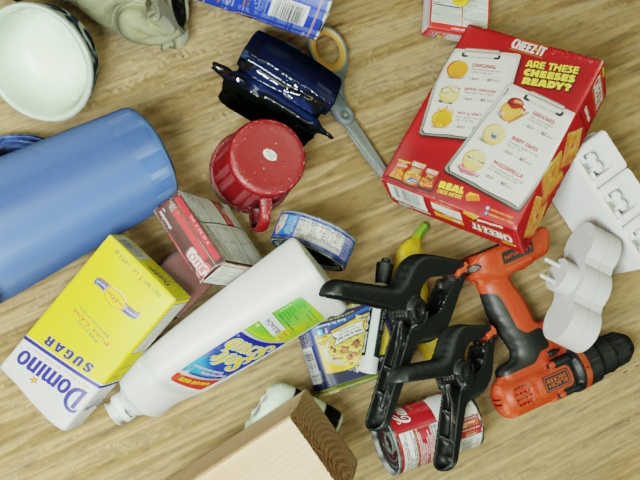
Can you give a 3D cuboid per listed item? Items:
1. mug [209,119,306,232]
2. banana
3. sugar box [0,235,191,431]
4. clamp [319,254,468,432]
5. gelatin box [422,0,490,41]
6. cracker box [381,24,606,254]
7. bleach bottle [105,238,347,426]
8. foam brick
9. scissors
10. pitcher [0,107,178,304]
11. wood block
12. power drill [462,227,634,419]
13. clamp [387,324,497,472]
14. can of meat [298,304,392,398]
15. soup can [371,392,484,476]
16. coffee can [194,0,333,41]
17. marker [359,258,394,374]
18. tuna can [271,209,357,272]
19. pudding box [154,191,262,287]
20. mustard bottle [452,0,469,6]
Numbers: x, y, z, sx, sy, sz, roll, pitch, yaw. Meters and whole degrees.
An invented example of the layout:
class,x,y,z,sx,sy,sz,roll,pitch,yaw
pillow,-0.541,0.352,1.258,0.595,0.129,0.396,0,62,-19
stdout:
class,x,y,z,sx,sy,sz,roll,pitch,yaw
mug,-0.063,-0.067,1.108,0.093,0.082,0.117,3,81,-15
banana,0.122,0.081,1.161,0.069,0.037,0.198,-17,87,-17
sugar box,-0.215,0.088,1.014,0.093,0.048,0.176,43,99,11
clamp,0.082,0.067,1.079,0.209,0.036,0.164,-44,121,-38
gelatin box,0.157,-0.274,1.226,0.073,0.030,0.089,6,78,-14
cracker box,0.190,-0.112,1.153,0.164,0.072,0.213,22,73,27
bleach bottle,-0.100,0.103,1.060,0.251,0.102,0.068,-36,57,3
foam brick,-0.147,0.046,1.071,0.051,0.078,0.053,46,75,-6
scissors,0.033,-0.157,1.182,0.201,0.016,0.096,41,74,-7
pitcher,-0.270,-0.040,1.031,0.242,0.145,0.149,-29,103,-21
wood block,-0.076,0.242,1.009,0.206,0.090,0.091,-35,93,13
power drill,0.248,0.084,1.186,0.184,0.057,0.187,-20,87,-21
clamp,0.128,0.134,1.080,0.120,0.039,0.171,59,42,-27
can of meat,0.031,0.111,1.122,0.102,0.057,0.084,-16,84,-18
soup can,0.113,0.201,1.126,0.102,0.069,0.068,-15,86,-18
coffee can,-0.054,-0.281,1.124,0.140,0.103,0.103,17,78,-8
marker,0.059,0.077,1.096,0.020,0.020,0.121,14,74,-13
tuna can,-0.007,0.001,1.112,0.086,0.086,0.033,25,78,-11
pudding box,-0.106,0.002,1.059,0.039,0.113,0.090,-39,72,15
mustard bottle,0.170,-0.340,1.198,0.096,0.058,0.191,19,61,-13
